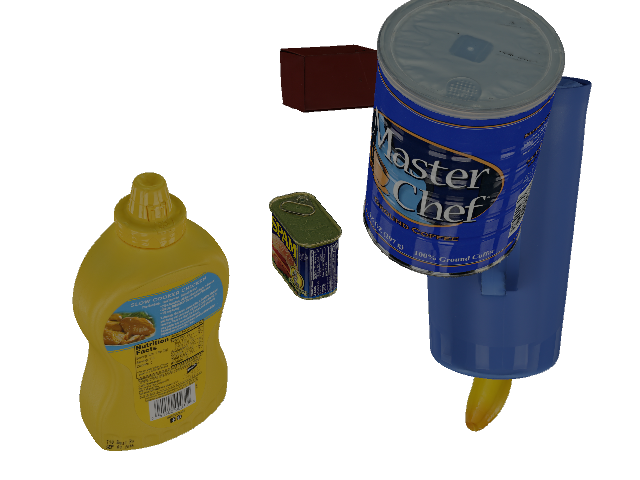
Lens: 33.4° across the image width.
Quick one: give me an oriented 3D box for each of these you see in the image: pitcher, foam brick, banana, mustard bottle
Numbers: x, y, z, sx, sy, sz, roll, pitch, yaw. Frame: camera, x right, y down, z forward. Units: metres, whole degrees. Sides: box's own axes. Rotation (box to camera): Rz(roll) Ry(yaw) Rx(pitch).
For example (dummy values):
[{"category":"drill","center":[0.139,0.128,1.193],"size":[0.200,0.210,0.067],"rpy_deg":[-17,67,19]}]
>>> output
[{"category":"pitcher","center":[0.144,-0.013,0.861],"size":[0.149,0.243,0.145],"rpy_deg":[-10,16,-34]},{"category":"foam brick","center":[0.009,-0.146,0.958],"size":[0.078,0.051,0.053],"rpy_deg":[-7,19,-23]},{"category":"banana","center":[0.165,0.122,1.100],"size":[0.070,0.037,0.198],"rpy_deg":[-27,29,9]},{"category":"mustard bottle","center":[-0.102,0.041,0.651],"size":[0.096,0.192,0.058],"rpy_deg":[-19,45,-27]}]

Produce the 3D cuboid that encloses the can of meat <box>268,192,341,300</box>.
[{"category":"can of meat","center":[-0.019,0.007,1.218],"size":[0.057,0.084,0.102],"rpy_deg":[-15,39,-21]}]

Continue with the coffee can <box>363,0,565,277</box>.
[{"category":"coffee can","center":[0.080,-0.061,0.634],"size":[0.103,0.103,0.140],"rpy_deg":[0,-40,-2]}]
